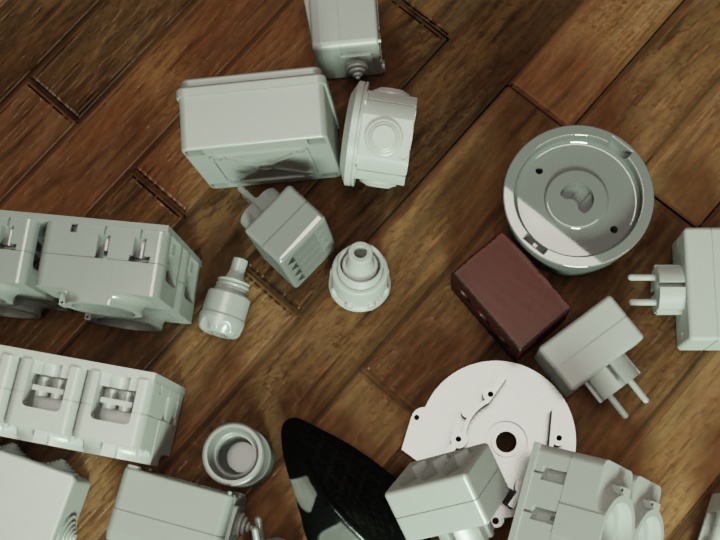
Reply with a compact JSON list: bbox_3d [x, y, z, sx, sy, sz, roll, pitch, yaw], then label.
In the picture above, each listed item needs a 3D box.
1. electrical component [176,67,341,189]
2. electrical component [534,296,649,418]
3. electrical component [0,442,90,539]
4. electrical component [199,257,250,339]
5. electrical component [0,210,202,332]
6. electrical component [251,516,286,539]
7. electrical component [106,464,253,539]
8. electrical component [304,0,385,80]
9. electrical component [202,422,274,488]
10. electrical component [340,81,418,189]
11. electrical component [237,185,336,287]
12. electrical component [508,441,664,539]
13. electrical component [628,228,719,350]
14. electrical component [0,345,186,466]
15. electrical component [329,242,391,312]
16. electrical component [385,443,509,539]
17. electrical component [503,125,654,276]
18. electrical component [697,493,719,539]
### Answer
[{"bbox_3d":[-0.073,-0.104,0.814,0.109,0.108,0.056,-5,79,4],"label":"electrical component"},{"bbox_3d":[0.177,0.071,0.782,0.066,0.047,0.076,-36,77,-4],"label":"electrical component"},{"bbox_3d":[-0.257,0.181,0.792,0.100,0.048,0.099,17,79,8],"label":"electrical component"},{"bbox_3d":[-0.100,0.020,0.825,0.035,0.035,0.061,14,76,8],"label":"electrical component"},{"bbox_3d":[-0.224,0.001,0.803,0.186,0.105,0.060,5,77,6],"label":"electrical component"},{"bbox_3d":[-0.065,0.209,0.741,0.047,0.083,0.075,-9,98,3],"label":"electrical component"},{"bbox_3d":[-0.125,0.182,0.774,0.096,0.061,0.061,13,78,8],"label":"electrical component"},{"bbox_3d":[-0.014,-0.195,0.854,0.061,0.061,0.096,-5,76,4],"label":"electrical component"},{"bbox_3d":[-0.088,0.136,0.785,0.045,0.055,0.045,-1,76,4],"label":"electrical component"},{"bbox_3d":[0.014,-0.101,0.821,0.051,0.080,0.080,9,77,2],"label":"electrical component"},{"bbox_3d":[-0.064,-0.036,0.809,0.076,0.083,0.047,43,83,13],"label":"electrical component"},{"bbox_3d":[0.140,0.220,0.711,0.060,0.105,0.186,8,75,38],"label":"electrical component"},{"bbox_3d":[0.236,0.015,0.791,0.076,0.047,0.083,0,77,5],"label":"electrical component"},{"bbox_3d":[-0.216,0.099,0.787,0.150,0.089,0.061,9,78,7],"label":"electrical component"},{"bbox_3d":[0.000,0.000,0.804,0.048,0.062,0.048,0,65,-1],"label":"electrical component"},{"bbox_3d":[0.067,0.168,0.732,0.066,0.047,0.076,-21,98,31],"label":"electrical component"},{"bbox_3d":[0.160,-0.047,0.805,0.108,0.060,0.108,-1,76,4],"label":"electrical component"},{"bbox_3d":[0.286,0.189,0.743,0.089,0.050,0.055,20,79,9],"label":"electrical component"}]
